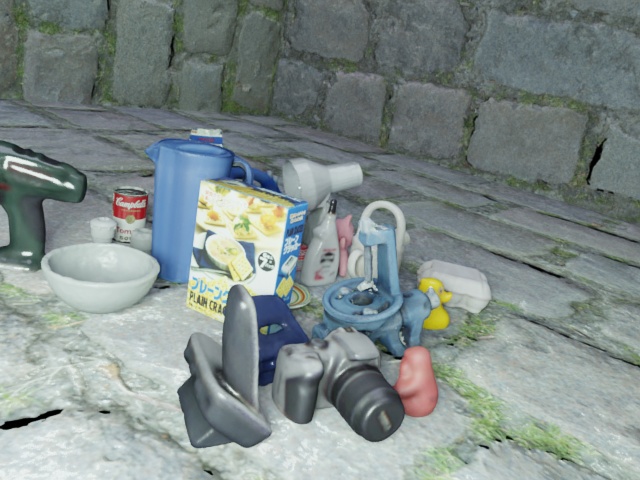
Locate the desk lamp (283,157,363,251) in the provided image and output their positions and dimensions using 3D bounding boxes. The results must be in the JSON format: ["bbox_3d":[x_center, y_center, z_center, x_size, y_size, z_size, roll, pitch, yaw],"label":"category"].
[{"bbox_3d":[0.009,-0.078,1.294,0.204,0.213,0.117,2,19,-26],"label":"desk lamp"}]

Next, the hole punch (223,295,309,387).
[{"bbox_3d":[-0.072,0.134,0.786,0.109,0.091,0.100,-7,25,-45],"label":"hole punch"}]

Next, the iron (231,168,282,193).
[{"bbox_3d":[-0.179,-0.120,1.430,0.259,0.141,0.118,-4,23,-40],"label":"iron"}]

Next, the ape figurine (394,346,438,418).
[{"bbox_3d":[0.123,0.181,0.755,0.075,0.092,0.078,23,21,34],"label":"ape figurine"}]

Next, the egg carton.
[{"bbox_3d":[0.269,0.092,1.161,0.150,0.069,0.107,13,18,5],"label":"egg carton"}]

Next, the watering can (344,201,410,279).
[{"bbox_3d":[0.110,0.018,1.088,0.100,0.194,0.173,15,18,12],"label":"watering can"}]

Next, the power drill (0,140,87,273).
[{"bbox_3d":[-0.502,-0.058,0.926,0.230,0.208,0.075,6,18,-17],"label":"power drill"}]

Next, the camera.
[{"bbox_3d":[0.032,0.176,0.702,0.143,0.101,0.136,1,20,-29],"label":"camera"}]

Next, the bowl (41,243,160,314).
[{"bbox_3d":[-0.331,0.066,0.867,0.167,0.075,0.167,10,17,-3],"label":"bowl"}]

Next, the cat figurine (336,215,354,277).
[{"bbox_3d":[0.043,0.003,1.221,0.067,0.118,0.128,10,17,-2],"label":"cat figurine"}]

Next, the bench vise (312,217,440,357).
[{"bbox_3d":[0.092,0.069,0.875,0.208,0.220,0.121,-7,25,-45],"label":"bench vise"}]

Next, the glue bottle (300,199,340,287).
[{"bbox_3d":[0.010,0.004,1.105,0.078,0.173,0.037,-6,24,-43],"label":"glue bottle"}]

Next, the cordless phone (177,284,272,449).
[{"bbox_3d":[-0.100,0.123,0.645,0.094,0.185,0.147,1,20,-28],"label":"cordless phone"}]

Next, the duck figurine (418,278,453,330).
[{"bbox_3d":[0.190,0.108,1.035,0.104,0.086,0.077,11,17,1],"label":"duck figurine"}]
